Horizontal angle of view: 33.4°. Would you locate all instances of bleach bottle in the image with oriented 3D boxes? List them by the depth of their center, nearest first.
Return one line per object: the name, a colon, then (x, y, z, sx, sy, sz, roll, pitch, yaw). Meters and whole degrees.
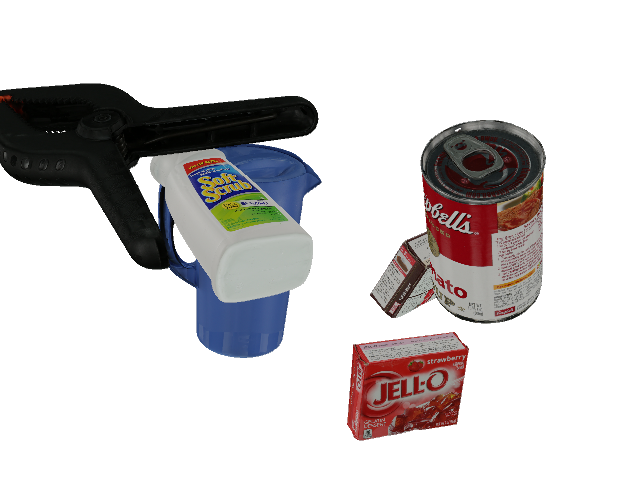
bleach bottle: (-0.108, -0.036, 1.042, 0.102, 0.068, 0.251, -9, 35, -30)

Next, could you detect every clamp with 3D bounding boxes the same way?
clamp: (-0.117, -0.062, 0.642, 0.210, 0.036, 0.164, 21, 43, 31)

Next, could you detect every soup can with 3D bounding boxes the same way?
soup can: (0.095, -0.009, 0.618, 0.068, 0.102, 0.068, -6, 44, 5)

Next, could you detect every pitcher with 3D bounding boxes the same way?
pitcher: (-0.101, 0.013, 1.278, 0.149, 0.243, 0.144, 21, 27, 31)

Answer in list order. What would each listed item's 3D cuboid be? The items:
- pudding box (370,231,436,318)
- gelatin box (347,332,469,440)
pudding box: (0.114, 0.023, 1.058, 0.113, 0.039, 0.090, -24, -26, -38)
gelatin box: (0.067, 0.114, 0.834, 0.089, 0.073, 0.030, -6, 29, -19)
